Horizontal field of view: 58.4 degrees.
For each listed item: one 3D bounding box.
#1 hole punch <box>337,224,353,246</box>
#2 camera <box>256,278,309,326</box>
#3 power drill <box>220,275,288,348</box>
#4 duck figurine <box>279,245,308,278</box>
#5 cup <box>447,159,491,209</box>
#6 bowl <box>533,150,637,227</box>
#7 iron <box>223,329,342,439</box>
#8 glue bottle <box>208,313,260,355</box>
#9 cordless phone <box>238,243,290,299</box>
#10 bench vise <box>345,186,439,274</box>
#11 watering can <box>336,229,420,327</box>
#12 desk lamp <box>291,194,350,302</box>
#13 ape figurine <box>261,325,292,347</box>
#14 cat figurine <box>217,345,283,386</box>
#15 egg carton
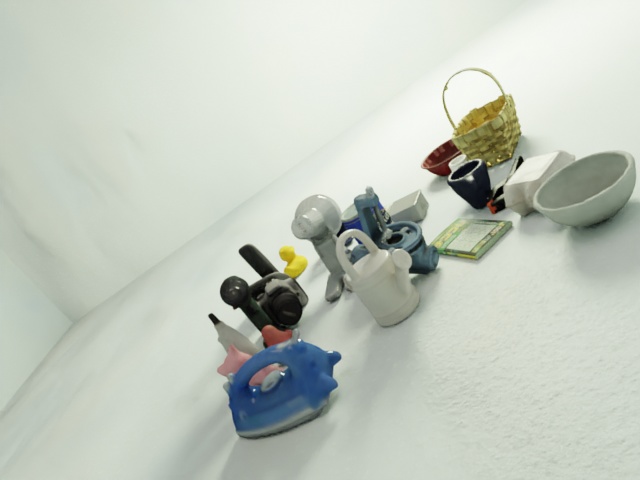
[{"bbox_3d":[0.029,-0.017,1.632,0.108,0.091,0.101,-36,17,5],"label":"hole punch"},{"bbox_3d":[-0.102,0.162,1.400,0.143,0.101,0.136,-38,17,-2],"label":"camera"},{"bbox_3d":[-0.153,0.164,1.310,0.076,0.209,0.229,-40,17,-8],"label":"power drill"},{"bbox_3d":[-0.088,0.058,1.677,0.077,0.086,0.104,-28,19,28],"label":"duck figurine"},{"bbox_3d":[0.340,-0.112,1.249,0.091,0.095,0.117,-33,17,14],"label":"cup"},{"bbox_3d":[0.450,-0.073,0.955,0.167,0.075,0.167,-33,17,12],"label":"bowl"},{"bbox_3d":[-0.091,0.262,1.039,0.258,0.141,0.118,-31,18,19],"label":"iron"},{"bbox_3d":[-0.193,0.228,1.281,0.078,0.173,0.037,-22,22,40],"label":"glue bottle"},{"bbox_3d":[-0.181,0.099,1.581,0.147,0.185,0.094,-31,18,20],"label":"cordless phone"},{"bbox_3d":[0.113,0.001,1.187,0.207,0.220,0.121,-28,19,28],"label":"bench vise"},{"bbox_3d":[0.105,0.060,1.089,0.172,0.194,0.101,-28,19,29],"label":"watering can"},{"bbox_3d":[0.013,0.005,1.390,0.118,0.214,0.203,-31,18,18],"label":"desk lamp"},{"bbox_3d":[-0.091,0.220,1.237,0.078,0.092,0.076,-40,17,-9],"label":"ape figurine"},{"bbox_3d":[-0.148,0.266,1.186,0.127,0.118,0.067,-22,23,41],"label":"cat figurine"},{"bbox_3d":[0.428,-0.113,1.116,0.150,0.069,0.107,-46,19,-27],"label":"egg carton"}]
